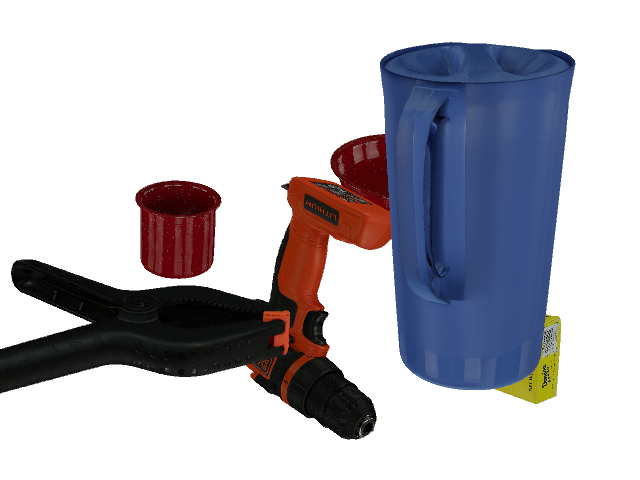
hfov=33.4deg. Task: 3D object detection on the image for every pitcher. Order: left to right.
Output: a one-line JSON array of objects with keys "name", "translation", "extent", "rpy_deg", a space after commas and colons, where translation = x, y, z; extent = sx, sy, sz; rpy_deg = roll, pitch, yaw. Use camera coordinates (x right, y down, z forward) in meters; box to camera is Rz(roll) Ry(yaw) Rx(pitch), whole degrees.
[{"name": "pitcher", "translation": [0.105, -0.015, 0.769], "extent": [0.149, 0.243, 0.145], "rpy_deg": [-8, 22, -14]}]

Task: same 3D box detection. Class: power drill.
[{"name": "power drill", "translation": [0.001, 0.053, 0.905], "extent": [0.185, 0.188, 0.057], "rpy_deg": [31, 17, 38]}]

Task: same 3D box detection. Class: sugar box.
[{"name": "sugar box", "translation": [0.184, 0.112, 1.200], "extent": [0.177, 0.093, 0.048], "rpy_deg": [13, 18, 43]}]

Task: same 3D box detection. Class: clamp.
[{"name": "clamp", "translation": [-0.127, 0.053, 0.721], "extent": [0.210, 0.036, 0.164], "rpy_deg": [-1, 25, -9]}]

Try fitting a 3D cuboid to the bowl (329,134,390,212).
[{"name": "bowl", "translation": [0.089, -0.054, 1.106], "extent": [0.162, 0.055, 0.162], "rpy_deg": [3, 29, -2]}]

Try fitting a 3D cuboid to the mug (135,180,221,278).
[{"name": "mug", "translation": [-0.165, -0.015, 1.184], "extent": [0.093, 0.081, 0.117], "rpy_deg": [-16, 34, -36]}]
